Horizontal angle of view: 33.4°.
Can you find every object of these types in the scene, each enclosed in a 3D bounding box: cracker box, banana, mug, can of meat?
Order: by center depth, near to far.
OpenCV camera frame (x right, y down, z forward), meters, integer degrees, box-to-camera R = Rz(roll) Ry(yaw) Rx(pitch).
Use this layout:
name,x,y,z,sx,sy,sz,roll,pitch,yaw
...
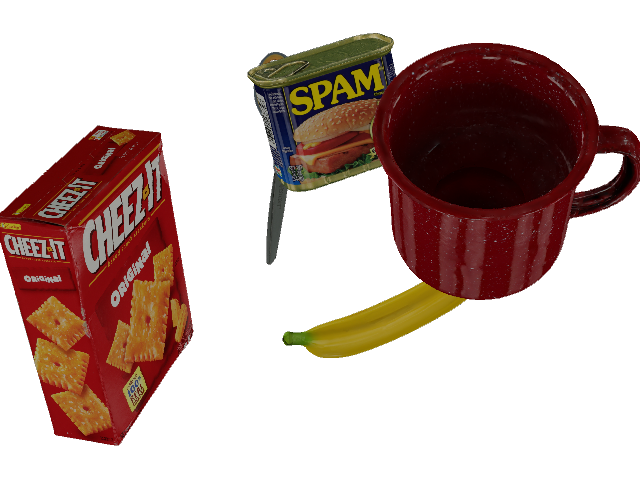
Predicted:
name,x,y,z,sx,sy,sz,roll,pitch,yaw
mug,0.083,-0.028,0.475,0.117,0.093,0.081,-7,-33,2
can of meat,0.009,-0.090,0.755,0.102,0.084,0.057,-19,23,-13
cracker box,-0.177,0.036,0.892,0.072,0.214,0.164,6,33,17
banana,0.068,0.064,0.938,0.198,0.037,0.069,-24,-16,9

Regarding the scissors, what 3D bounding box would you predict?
name,x,y,z,sx,sy,sz,roll,pitch,yaw
scissors,-0.017,-0.082,1.026,0.096,0.202,0.016,-7,1,1
